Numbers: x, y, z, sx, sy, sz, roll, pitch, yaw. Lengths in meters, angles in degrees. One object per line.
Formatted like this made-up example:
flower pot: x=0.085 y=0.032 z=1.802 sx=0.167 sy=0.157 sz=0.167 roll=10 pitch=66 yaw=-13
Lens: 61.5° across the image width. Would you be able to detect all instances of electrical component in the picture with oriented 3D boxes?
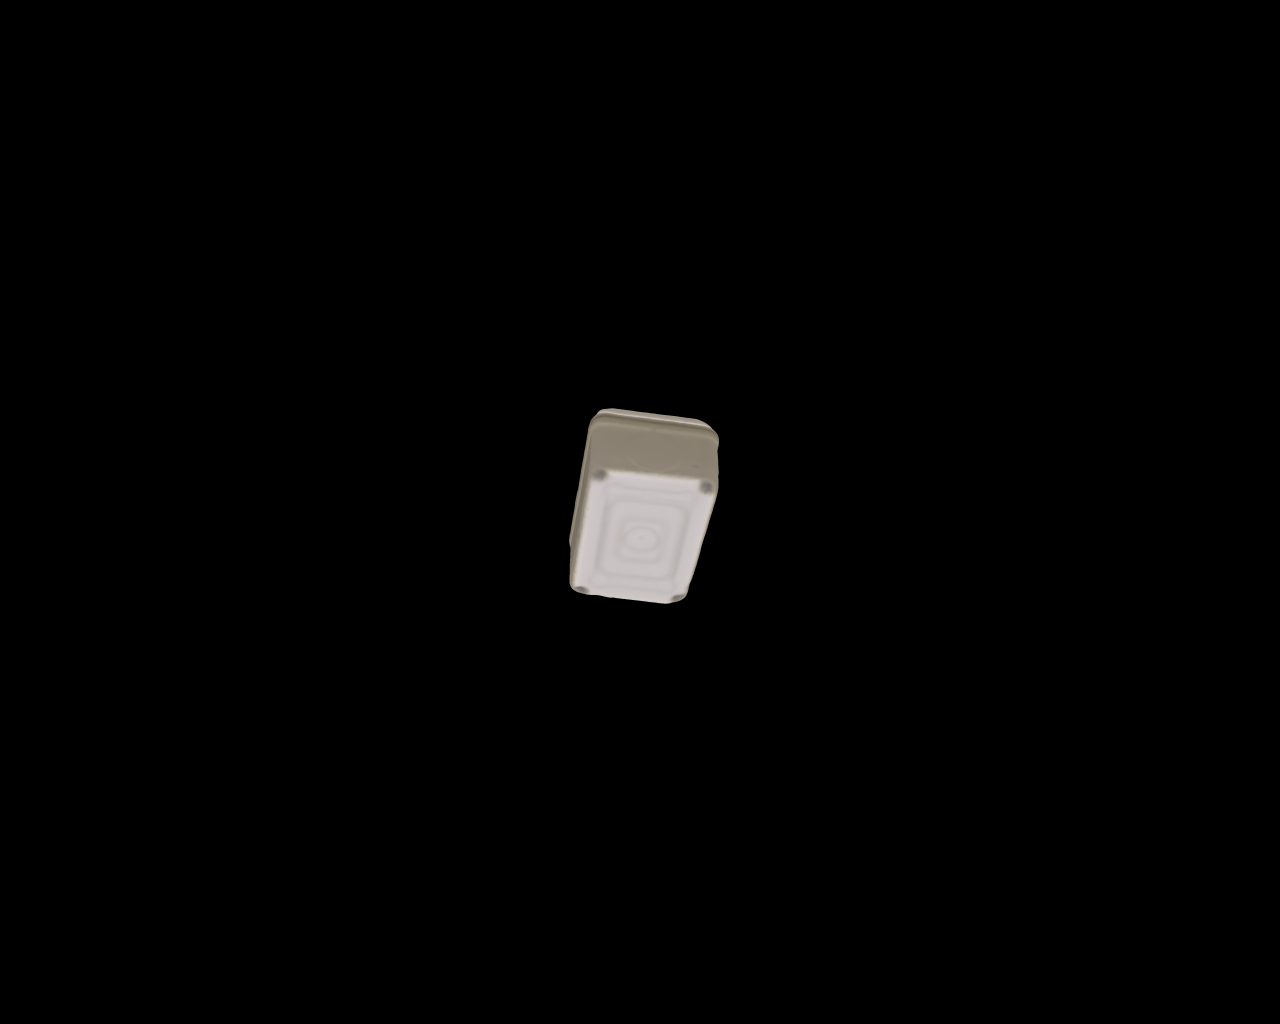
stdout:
electrical component: x=0.001 y=-0.003 z=0.650 sx=0.078 sy=0.113 sz=0.057 roll=7 pitch=43 yaw=-7
